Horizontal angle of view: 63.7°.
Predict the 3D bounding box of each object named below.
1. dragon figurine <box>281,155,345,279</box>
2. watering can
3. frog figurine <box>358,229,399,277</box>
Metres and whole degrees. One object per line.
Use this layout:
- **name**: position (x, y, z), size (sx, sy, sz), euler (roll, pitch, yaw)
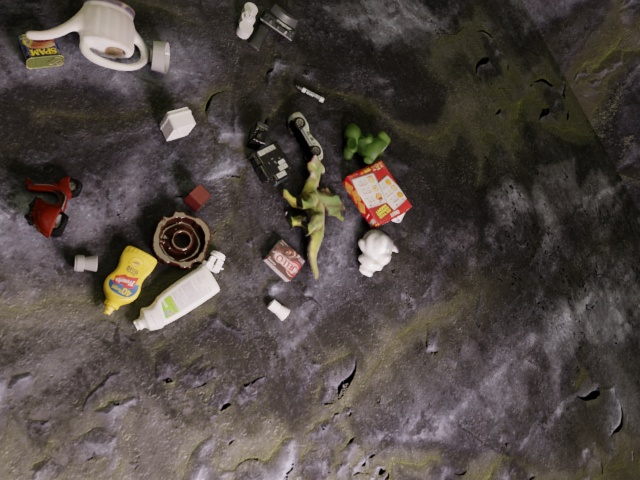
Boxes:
- **dragon figurine**: position (0.005, -0.089, 1.778), size (0.245, 0.121, 0.410), euler (-15, 91, -40)
- **watering can**: position (-0.682, -0.635, 1.548), size (0.347, 0.103, 0.227), euler (8, 71, -40)
- **frog figurine**: position (0.186, 0.043, 1.822), size (0.139, 0.120, 0.161), euler (38, 65, 24)
